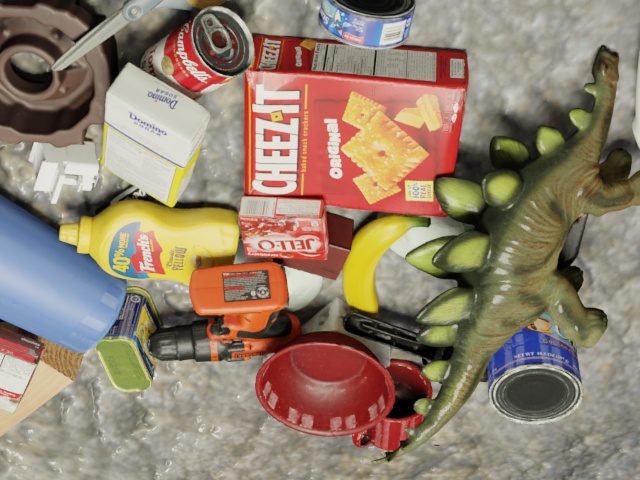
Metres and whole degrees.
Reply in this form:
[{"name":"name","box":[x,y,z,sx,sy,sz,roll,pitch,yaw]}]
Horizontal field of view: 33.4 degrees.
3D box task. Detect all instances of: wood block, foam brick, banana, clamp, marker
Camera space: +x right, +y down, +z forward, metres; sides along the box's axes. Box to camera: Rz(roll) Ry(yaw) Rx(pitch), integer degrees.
[{"name":"wood block","box":[-0.392,0.167,1.346,0.090,0.090,0.206,37,126,-25]},{"name":"foam brick","box":[-0.008,0.001,1.185,0.078,0.051,0.053,17,132,-9]},{"name":"banana","box":[0.059,0.031,1.204,0.069,0.037,0.198,29,139,4]},{"name":"clamp","box":[0.134,0.130,1.248,0.209,0.165,0.036,14,100,-54]},{"name":"marker","box":[-0.204,-0.051,1.177,0.121,0.020,0.020,-29,123,28]},{"name":"clamp","box":[0.224,0.026,1.153,0.171,0.039,0.120,-31,93,12]}]

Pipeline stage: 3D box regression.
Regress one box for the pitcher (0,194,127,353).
[{"name":"pitcher","box":[-0.350,0.035,1.201,0.242,0.145,0.149,33,167,-26]}]

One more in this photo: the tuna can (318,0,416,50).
[{"name":"tuna can","box":[0.043,-0.209,0.967,0.086,0.086,0.034,9,131,-3]}]

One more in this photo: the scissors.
[{"name":"scissors","box":[-0.154,-0.210,0.996,0.096,0.016,0.202,31,111,-33]}]

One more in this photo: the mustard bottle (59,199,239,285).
[{"name":"mustard bottle","box":[-0.190,0.002,1.179,0.191,0.058,0.096,7,128,-12]}]

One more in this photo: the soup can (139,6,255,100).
[{"name":"soup can","box":[-0.118,-0.171,1.008,0.068,0.068,0.102,38,148,-25]}]

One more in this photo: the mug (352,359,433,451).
[{"name":"mug","box":[0.083,0.217,1.334,0.093,0.117,0.081,34,145,26]}]

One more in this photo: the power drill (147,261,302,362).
[{"name":"power drill","box":[-0.108,0.088,1.211,0.184,0.057,0.188,-6,157,-8]}]

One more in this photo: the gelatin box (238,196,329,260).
[{"name":"gelatin box","box":[-0.036,-0.011,1.110,0.089,0.030,0.073,3,145,7]}]

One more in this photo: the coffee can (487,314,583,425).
[{"name":"coffee can","box":[0.239,0.123,1.210,0.103,0.140,0.103,3,133,3]}]

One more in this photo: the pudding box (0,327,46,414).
[{"name":"pudding box","box":[-0.378,0.147,1.237,0.090,0.039,0.114,23,131,-12]}]

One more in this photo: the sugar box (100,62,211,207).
[{"name":"sugar box","box":[-0.165,-0.100,1.052,0.093,0.048,0.176,31,155,-3]}]

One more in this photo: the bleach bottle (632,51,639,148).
[{"name":"bleach bottle","box":[0.350,-0.160,0.999,0.102,0.068,0.251,-2,134,7]}]

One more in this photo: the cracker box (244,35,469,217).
[{"name":"cracker box","box":[0.032,-0.110,1.066,0.213,0.072,0.164,5,132,2]}]

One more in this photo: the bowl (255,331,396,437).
[{"name":"bowl","box":[0.008,0.156,1.234,0.162,0.055,0.162,3,132,4]}]

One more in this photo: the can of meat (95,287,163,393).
[{"name":"can of meat","box":[-0.230,0.122,1.293,0.057,0.084,0.102,-6,131,10]}]
